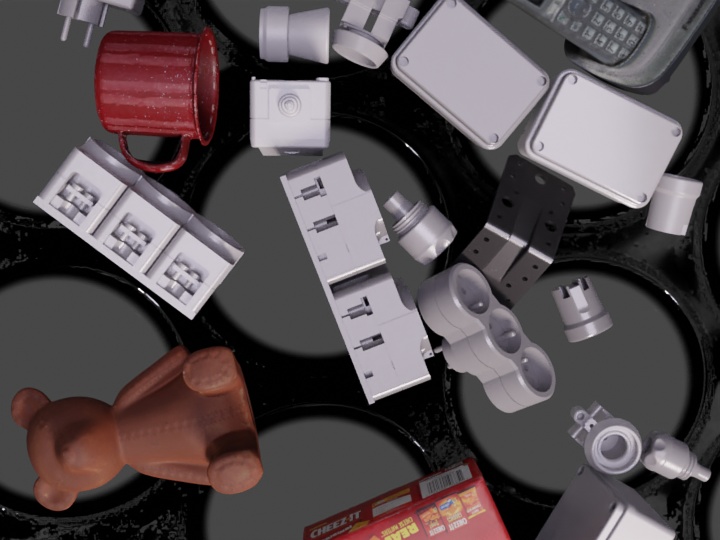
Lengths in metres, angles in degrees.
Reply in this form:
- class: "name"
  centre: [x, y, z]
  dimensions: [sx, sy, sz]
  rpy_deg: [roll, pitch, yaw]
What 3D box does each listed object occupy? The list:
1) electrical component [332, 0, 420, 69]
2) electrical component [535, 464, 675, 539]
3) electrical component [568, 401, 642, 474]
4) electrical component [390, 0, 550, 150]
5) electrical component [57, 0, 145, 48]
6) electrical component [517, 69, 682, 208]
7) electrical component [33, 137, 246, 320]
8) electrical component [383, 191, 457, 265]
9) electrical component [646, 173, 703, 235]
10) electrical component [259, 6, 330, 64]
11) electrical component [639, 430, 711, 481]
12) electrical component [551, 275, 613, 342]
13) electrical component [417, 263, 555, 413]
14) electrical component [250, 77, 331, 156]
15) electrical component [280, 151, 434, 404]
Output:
- class: "electrical component"
  centre: [0.007, -0.197, 0.871]
  dimensions: [0.066, 0.048, 0.055]
  rpy_deg: [24, 88, -5]
- class: "electrical component"
  centre: [0.197, 0.232, 0.896]
  dimensions: [0.056, 0.108, 0.108]
  rpy_deg: [30, 95, -8]
- class: "electrical component"
  centre: [0.211, 0.145, 0.912]
  dimensions: [0.066, 0.055, 0.048]
  rpy_deg: [41, 94, -6]
- class: "electrical component"
  centre: [0.088, -0.159, 0.872]
  dimensions: [0.113, 0.057, 0.078]
  rpy_deg: [39, 94, -6]
- class: "electrical component"
  centre: [-0.219, -0.217, 0.859]
  dimensions: [0.083, 0.047, 0.075]
  rpy_deg: [16, 96, -4]
- class: "electrical component"
  centre: [0.196, -0.107, 0.881]
  dimensions: [0.113, 0.057, 0.078]
  rpy_deg: [26, 95, -5]
- class: "electrical component"
  centre: [-0.171, -0.036, 0.861]
  dimensions: [0.150, 0.089, 0.061]
  rpy_deg: [37, 94, -6]
- class: "electrical component"
  centre: [0.046, -0.038, 0.892]
  dimensions: [0.062, 0.043, 0.043]
  rpy_deg: [45, 93, -5]
- class: "electrical component"
  centre: [0.261, -0.055, 0.899]
  dimensions: [0.040, 0.040, 0.046]
  rpy_deg: [11, 101, -3]
- class: "electrical component"
  centre: [-0.053, -0.190, 0.870]
  dimensions: [0.055, 0.045, 0.045]
  rpy_deg: [1, 97, -2]
- class: "electrical component"
  centre: [0.274, 0.164, 0.928]
  dimensions: [0.061, 0.035, 0.035]
  rpy_deg: [27, 95, -7]
- class: "electrical component"
  centre: [0.186, 0.032, 0.907]
  dimensions: [0.040, 0.040, 0.046]
  rpy_deg: [-23, 91, 1]
- class: "electrical component"
  centre: [0.094, 0.063, 0.901]
  dimensions: [0.074, 0.052, 0.138]
  rpy_deg: [-29, 106, 41]
- class: "electrical component"
  centre: [-0.054, -0.120, 0.852]
  dimensions: [0.062, 0.096, 0.061]
  rpy_deg: [1, 97, -2]
- class: "electrical component"
  centre: [0.000, 0.000, 0.863]
  dimensions: [0.060, 0.105, 0.186]
  rpy_deg: [-21, 97, 1]
